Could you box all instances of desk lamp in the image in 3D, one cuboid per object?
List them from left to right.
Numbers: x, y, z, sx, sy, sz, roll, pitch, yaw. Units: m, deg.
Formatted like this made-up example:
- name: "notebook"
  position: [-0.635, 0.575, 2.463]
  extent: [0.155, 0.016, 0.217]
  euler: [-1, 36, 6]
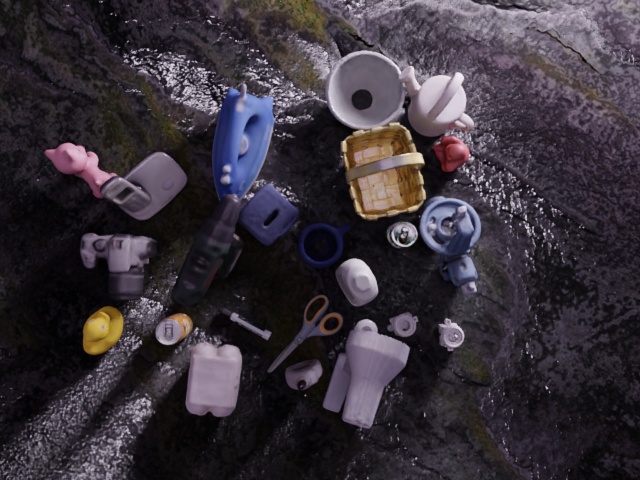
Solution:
- name: "desk lamp"
  position: [0.087, 0.272, 1.124]
  extent: [0.118, 0.213, 0.203]
  euler: [18, 88, 0]

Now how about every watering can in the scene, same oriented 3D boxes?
- name: "watering can"
  position: [0.234, -0.281, 1.155]
  extent: [0.173, 0.194, 0.101]
  euler: [14, 88, 0]

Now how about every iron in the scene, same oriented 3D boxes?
- name: "iron"
  position: [-0.172, -0.188, 1.171]
  extent: [0.118, 0.141, 0.258]
  euler: [12, 88, 0]

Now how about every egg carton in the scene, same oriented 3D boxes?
- name: "egg carton"
  position: [-0.219, 0.290, 1.190]
  extent: [0.107, 0.069, 0.150]
  euler: [5, 88, -1]

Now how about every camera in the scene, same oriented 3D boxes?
- name: "camera"
  position: [-0.417, 0.056, 1.178]
  extent: [0.143, 0.100, 0.137]
  euler: [2, 88, -1]

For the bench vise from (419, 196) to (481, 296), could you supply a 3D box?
- name: "bench vise"
  position: [0.283, 0.002, 1.133]
  extent: [0.121, 0.219, 0.207]
  euler: [-35, 89, -2]

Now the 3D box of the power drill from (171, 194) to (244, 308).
- name: "power drill"
  position: [-0.209, 0.020, 1.129]
  extent: [0.075, 0.208, 0.230]
  euler: [26, 88, 0]

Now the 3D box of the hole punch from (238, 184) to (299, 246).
- name: "hole punch"
  position: [-0.105, -0.051, 1.192]
  extent: [0.101, 0.091, 0.109]
  euler: [41, 88, 1]

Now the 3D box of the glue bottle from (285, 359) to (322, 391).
- name: "glue bottle"
  position: [-0.034, 0.275, 1.142]
  extent: [0.078, 0.173, 0.037]
  euler: [-20, 88, -1]

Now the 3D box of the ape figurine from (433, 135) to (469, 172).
- name: "ape figurine"
  position: [0.281, -0.183, 1.203]
  extent: [0.076, 0.092, 0.078]
  euler: [13, 88, 0]

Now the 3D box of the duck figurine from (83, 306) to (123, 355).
- name: "duck figurine"
  position: [-0.458, 0.190, 1.180]
  extent: [0.077, 0.086, 0.104]
  euler: [28, 88, 0]

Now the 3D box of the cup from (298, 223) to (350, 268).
- name: "cup"
  position: [0.011, 0.004, 1.191]
  extent: [0.118, 0.095, 0.092]
  euler: [-37, 89, -2]

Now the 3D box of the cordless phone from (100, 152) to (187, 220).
- name: "cordless phone"
  position: [-0.354, -0.116, 1.143]
  extent: [0.094, 0.185, 0.147]
  euler: [45, 88, 1]

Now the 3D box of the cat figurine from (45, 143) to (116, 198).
- name: "cat figurine"
  position: [-0.491, -0.150, 1.175]
  extent: [0.128, 0.117, 0.067]
  euler: [42, 88, 1]

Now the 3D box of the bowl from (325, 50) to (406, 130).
- name: "bowl"
  position: [0.094, -0.308, 1.213]
  extent: [0.167, 0.074, 0.167]
  euler: [0, 88, -1]
